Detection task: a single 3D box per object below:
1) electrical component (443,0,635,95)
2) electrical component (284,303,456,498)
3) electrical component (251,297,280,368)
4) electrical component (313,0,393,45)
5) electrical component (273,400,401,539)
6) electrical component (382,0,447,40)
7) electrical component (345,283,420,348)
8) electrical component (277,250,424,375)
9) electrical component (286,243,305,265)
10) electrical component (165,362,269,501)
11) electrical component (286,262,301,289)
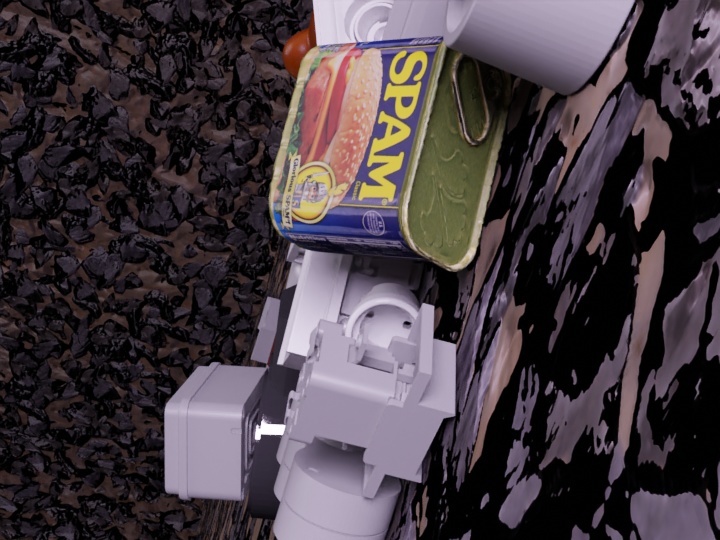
[{"bbox_3d":[0.062,-0.123,0.384,0.108,0.060,0.108,-165,90,-84],"label":"electrical component"},{"bbox_3d":[0.004,0.053,0.458,0.042,0.064,0.081,-82,9,-52],"label":"electrical component"},{"bbox_3d":[-0.064,0.062,1.010,0.081,0.064,0.042,-82,9,-52],"label":"electrical component"},{"bbox_3d":[0.017,-0.137,0.642,0.063,0.079,0.121,36,-134,-67],"label":"electrical component"},{"bbox_3d":[-0.009,0.084,0.539,0.138,0.052,0.073,-105,31,-77],"label":"electrical component"},{"bbox_3d":[0.042,-0.127,0.556,0.096,0.061,0.061,-85,12,-58],"label":"electrical component"},{"bbox_3d":[0.014,0.028,0.542,0.046,0.040,0.040,-74,1,-77],"label":"electrical component"},{"bbox_3d":[0.000,0.000,0.613,0.078,0.063,0.121,126,158,-72],"label":"electrical component"},{"bbox_3d":[-0.006,-0.058,0.802,0.150,0.062,0.089,127,158,-73],"label":"electrical component"},{"bbox_3d":[-0.108,0.122,0.827,0.113,0.057,0.078,-64,-24,-77],"label":"electrical component"},{"bbox_3d":[-0.026,-0.016,0.906,0.059,0.054,0.095,116,167,-58],"label":"electrical component"}]
